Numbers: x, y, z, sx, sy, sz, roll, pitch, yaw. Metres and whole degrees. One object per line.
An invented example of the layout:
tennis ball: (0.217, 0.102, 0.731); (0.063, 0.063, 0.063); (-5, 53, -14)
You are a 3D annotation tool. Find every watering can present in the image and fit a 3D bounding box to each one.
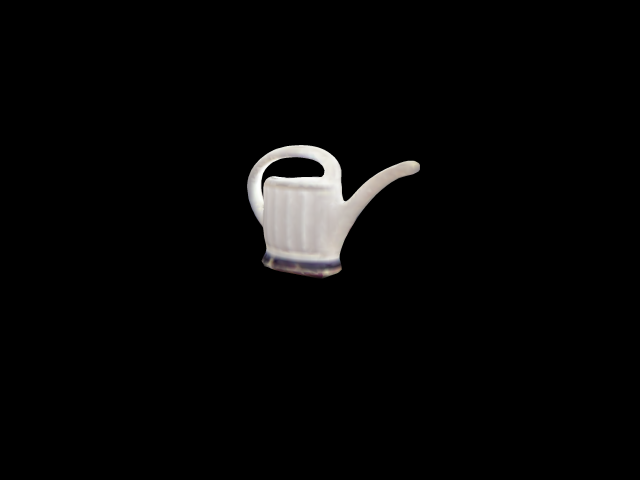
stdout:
watering can: (0.003, -0.043, 0.850); (0.348, 0.222, 0.104); (9, 13, 39)
